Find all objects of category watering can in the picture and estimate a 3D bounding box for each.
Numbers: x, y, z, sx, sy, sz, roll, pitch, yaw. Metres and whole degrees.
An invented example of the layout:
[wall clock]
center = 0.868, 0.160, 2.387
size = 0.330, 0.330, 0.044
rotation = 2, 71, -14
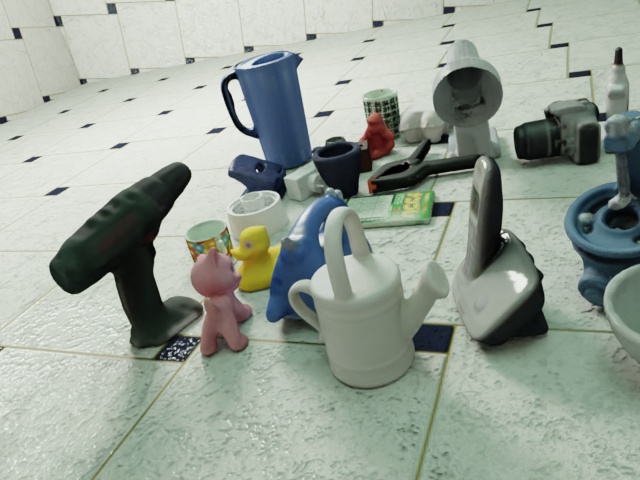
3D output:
[watering can]
center = 0.048, 0.053, 0.618
size = 0.173, 0.194, 0.101
rotation = -12, 28, 3

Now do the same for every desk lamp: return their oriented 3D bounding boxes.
[desk lamp]
center = 0.274, -0.252, 1.065
size = 0.117, 0.214, 0.203
rotation = -6, 28, 14

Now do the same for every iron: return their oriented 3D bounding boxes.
[iron]
center = 0.007, 0.003, 0.788
size = 0.118, 0.142, 0.258
rotation = -2, 30, 22

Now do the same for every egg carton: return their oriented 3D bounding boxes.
[egg carton]
center = 0.242, -0.269, 1.268
size = 0.107, 0.069, 0.150
rotation = 4, 32, 31

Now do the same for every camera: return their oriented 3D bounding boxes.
[camera]
center = 0.416, -0.199, 1.023
size = 0.136, 0.101, 0.143
rotation = -8, 28, 12

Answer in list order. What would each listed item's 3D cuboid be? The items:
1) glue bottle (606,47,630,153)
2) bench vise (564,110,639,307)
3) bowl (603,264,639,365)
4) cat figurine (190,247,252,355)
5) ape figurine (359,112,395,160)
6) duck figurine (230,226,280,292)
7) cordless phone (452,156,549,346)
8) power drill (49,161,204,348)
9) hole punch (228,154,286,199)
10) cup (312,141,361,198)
[glue bottle]
center = 0.510, -0.243, 0.982
size = 0.037, 0.173, 0.078
rotation = 2, 32, 28
[bench vise]
center = 0.351, -0.058, 0.660
size = 0.121, 0.220, 0.208
rotation = 4, 32, 30
[bowl]
center = 0.358, 0.088, 0.541
size = 0.167, 0.075, 0.167
rotation = -11, 28, 6
[cat figurine]
center = -0.137, 0.069, 0.757
size = 0.067, 0.118, 0.127
rotation = -13, 28, 2
[ape figurine]
center = 0.119, -0.224, 1.214
size = 0.077, 0.092, 0.076
rotation = 0, 30, 24
[duck figurine]
center = -0.088, 0.018, 0.864
size = 0.105, 0.086, 0.077
rotation = -26, 30, -22
[cordless phone]
center = 0.194, 0.010, 0.642
size = 0.094, 0.185, 0.147
rotation = -12, 28, 3
[power drill]
center = -0.238, 0.028, 0.780
size = 0.075, 0.209, 0.230
rotation = 9, 35, 37
[hole punch]
center = -0.121, -0.126, 1.143
size = 0.101, 0.091, 0.108
rotation = -7, 28, 13
[cup]
center = 0.030, -0.128, 1.074
size = 0.092, 0.095, 0.117
rotation = -30, 32, -28
